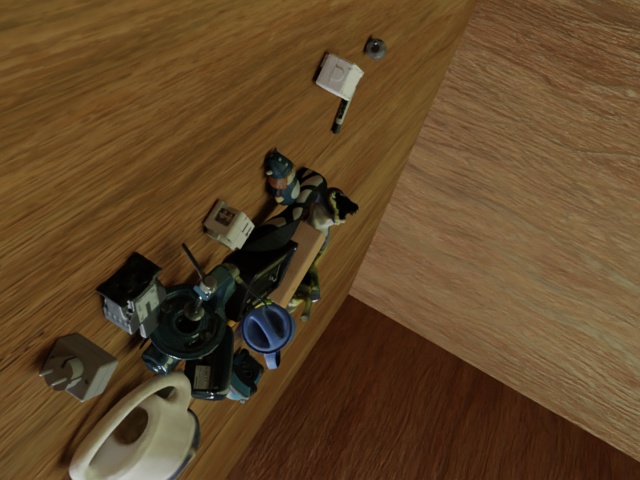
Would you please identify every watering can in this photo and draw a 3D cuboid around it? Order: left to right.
[{"bbox_3d":[-0.327,0.368,0.841,0.351,0.105,0.220,-51,147,-13],"label":"watering can"}]

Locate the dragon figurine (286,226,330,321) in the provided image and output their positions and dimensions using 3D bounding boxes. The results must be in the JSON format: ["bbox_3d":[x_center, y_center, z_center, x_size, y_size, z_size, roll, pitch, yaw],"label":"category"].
[{"bbox_3d":[-0.040,0.094,1.629,0.247,0.122,0.404,-81,-163,-69],"label":"dragon figurine"}]

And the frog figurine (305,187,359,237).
[{"bbox_3d":[0.004,-0.070,1.398,0.158,0.121,0.140,-23,-153,40],"label":"frog figurine"}]
